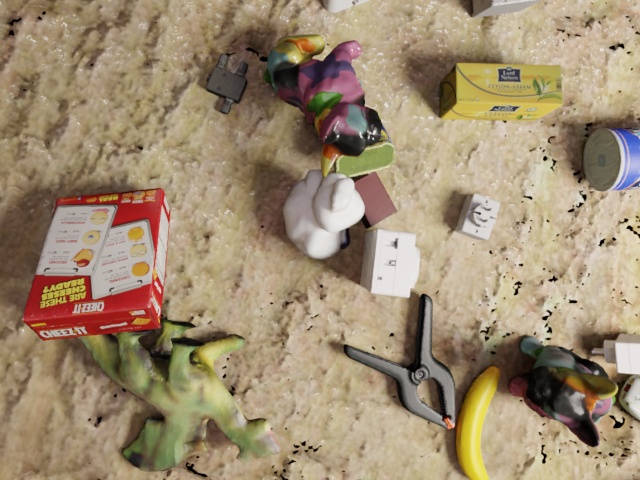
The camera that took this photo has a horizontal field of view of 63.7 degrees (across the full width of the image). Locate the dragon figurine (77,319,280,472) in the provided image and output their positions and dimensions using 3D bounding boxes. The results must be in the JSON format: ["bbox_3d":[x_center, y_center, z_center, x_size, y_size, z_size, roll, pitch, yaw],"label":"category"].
[{"bbox_3d":[-0.253,0.242,0.782,0.410,0.122,0.242,10,95,7],"label":"dragon figurine"}]

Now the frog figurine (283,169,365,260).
[{"bbox_3d":[0.002,-0.039,0.776,0.123,0.159,0.138,6,87,-1],"label":"frog figurine"}]
